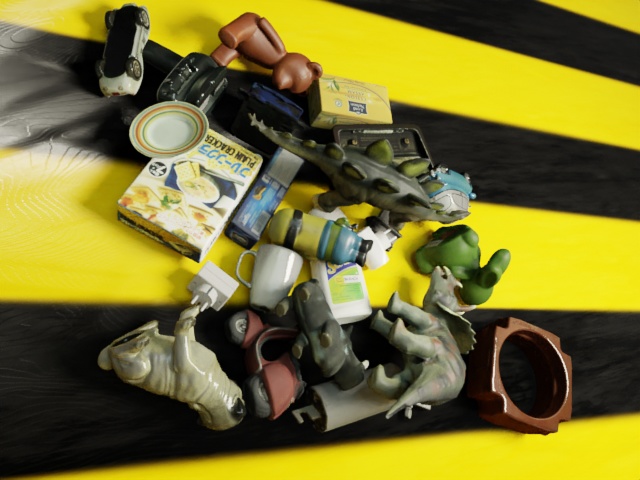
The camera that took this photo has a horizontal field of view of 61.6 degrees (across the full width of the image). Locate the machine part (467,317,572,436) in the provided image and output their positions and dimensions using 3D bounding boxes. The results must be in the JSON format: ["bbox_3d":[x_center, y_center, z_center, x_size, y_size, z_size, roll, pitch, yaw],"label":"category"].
[{"bbox_3d":[0.396,0.271,1.071,0.201,0.087,0.201,22,61,-14],"label":"machine part"}]

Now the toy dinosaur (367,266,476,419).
[{"bbox_3d":[0.185,0.196,0.907,0.192,0.131,0.405,23,30,-3],"label":"toy dinosaur"}]

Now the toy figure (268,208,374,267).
[{"bbox_3d":[-0.001,-0.006,0.936,0.180,0.089,0.082,18,64,12],"label":"toy figure"}]

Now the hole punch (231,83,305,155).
[{"bbox_3d":[-0.097,-0.245,1.037,0.142,0.116,0.092,30,51,-12],"label":"hole punch"}]

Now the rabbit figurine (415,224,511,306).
[{"bbox_3d":[0.308,0.053,1.096,0.121,0.159,0.170,-44,107,-42],"label":"rabbit figurine"}]

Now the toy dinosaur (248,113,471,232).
[{"bbox_3d":[0.080,-0.110,0.940,0.471,0.198,0.105,16,75,-19],"label":"toy dinosaur"}]

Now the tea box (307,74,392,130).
[{"bbox_3d":[0.063,-0.287,1.153,0.169,0.068,0.098,3,68,-25],"label":"tea box"}]

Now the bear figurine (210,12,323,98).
[{"bbox_3d":[-0.104,-0.353,1.076,0.196,0.120,0.132,44,61,-9],"label":"bear figurine"}]

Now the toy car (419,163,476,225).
[{"bbox_3d":[0.260,-0.086,1.112,0.161,0.109,0.103,17,48,-52],"label":"toy car"}]

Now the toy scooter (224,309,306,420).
[{"bbox_3d":[-0.072,0.195,0.887,0.135,0.075,0.184,-9,69,-30],"label":"toy scooter"}]

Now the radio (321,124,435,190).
[{"bbox_3d":[0.122,-0.173,1.130,0.229,0.073,0.131,-6,72,-27],"label":"radio"}]

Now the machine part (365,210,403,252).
[{"bbox_3d":[0.144,-0.047,1.111,0.084,0.039,0.139,36,60,-2],"label":"machine part"}]

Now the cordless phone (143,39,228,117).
[{"bbox_3d":[-0.278,-0.301,1.002,0.184,0.088,0.146,28,62,0],"label":"cordless phone"}]

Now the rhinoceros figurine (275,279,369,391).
[{"bbox_3d":[0.005,0.156,0.876,0.190,0.073,0.112,60,23,12],"label":"rhinoceros figurine"}]

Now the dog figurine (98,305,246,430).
[{"bbox_3d":[-0.217,0.216,0.803,0.172,0.121,0.190,-18,98,5],"label":"dog figurine"}]

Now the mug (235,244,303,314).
[{"bbox_3d":[-0.093,0.067,0.927,0.109,0.081,0.107,20,68,-13],"label":"mug"}]

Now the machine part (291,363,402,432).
[{"bbox_3d":[0.064,0.266,0.919,0.243,0.079,0.079,-9,74,-27],"label":"machine part"}]

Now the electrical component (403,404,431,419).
[{"bbox_3d":[0.182,0.288,0.997,0.063,0.021,0.094,25,60,-15],"label":"electrical component"}]

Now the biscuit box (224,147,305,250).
[{"bbox_3d":[-0.102,-0.080,0.991,0.059,0.063,0.203,34,60,-10],"label":"biscuit box"}]

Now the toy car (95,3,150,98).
[{"bbox_3d":[-0.356,-0.348,0.977,0.074,0.056,0.202,-3,66,7],"label":"toy car"}]
